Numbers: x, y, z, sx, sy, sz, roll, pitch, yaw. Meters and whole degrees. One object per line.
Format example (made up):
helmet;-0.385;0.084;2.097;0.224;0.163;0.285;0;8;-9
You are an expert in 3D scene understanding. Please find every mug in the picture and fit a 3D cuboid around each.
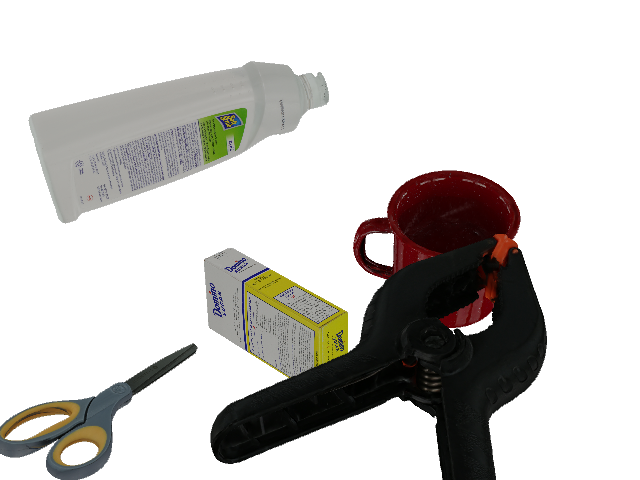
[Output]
mug;0.082;0.009;0.778;0.117;0.081;0.093;1;44;3

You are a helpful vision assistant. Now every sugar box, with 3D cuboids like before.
sugar box;-0.047;0.082;1.103;0.048;0.093;0.176;-26;40;-35

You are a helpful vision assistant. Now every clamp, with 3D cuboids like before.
clamp;0.052;0.061;0.441;0.120;0.039;0.171;33;53;23

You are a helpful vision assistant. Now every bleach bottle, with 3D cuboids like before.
bleach bottle;-0.115;-0.094;0.919;0.250;0.068;0.102;-17;-32;-12

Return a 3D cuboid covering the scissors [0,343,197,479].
scissors;-0.158;0.137;0.858;0.201;0.016;0.096;-18;37;-36
